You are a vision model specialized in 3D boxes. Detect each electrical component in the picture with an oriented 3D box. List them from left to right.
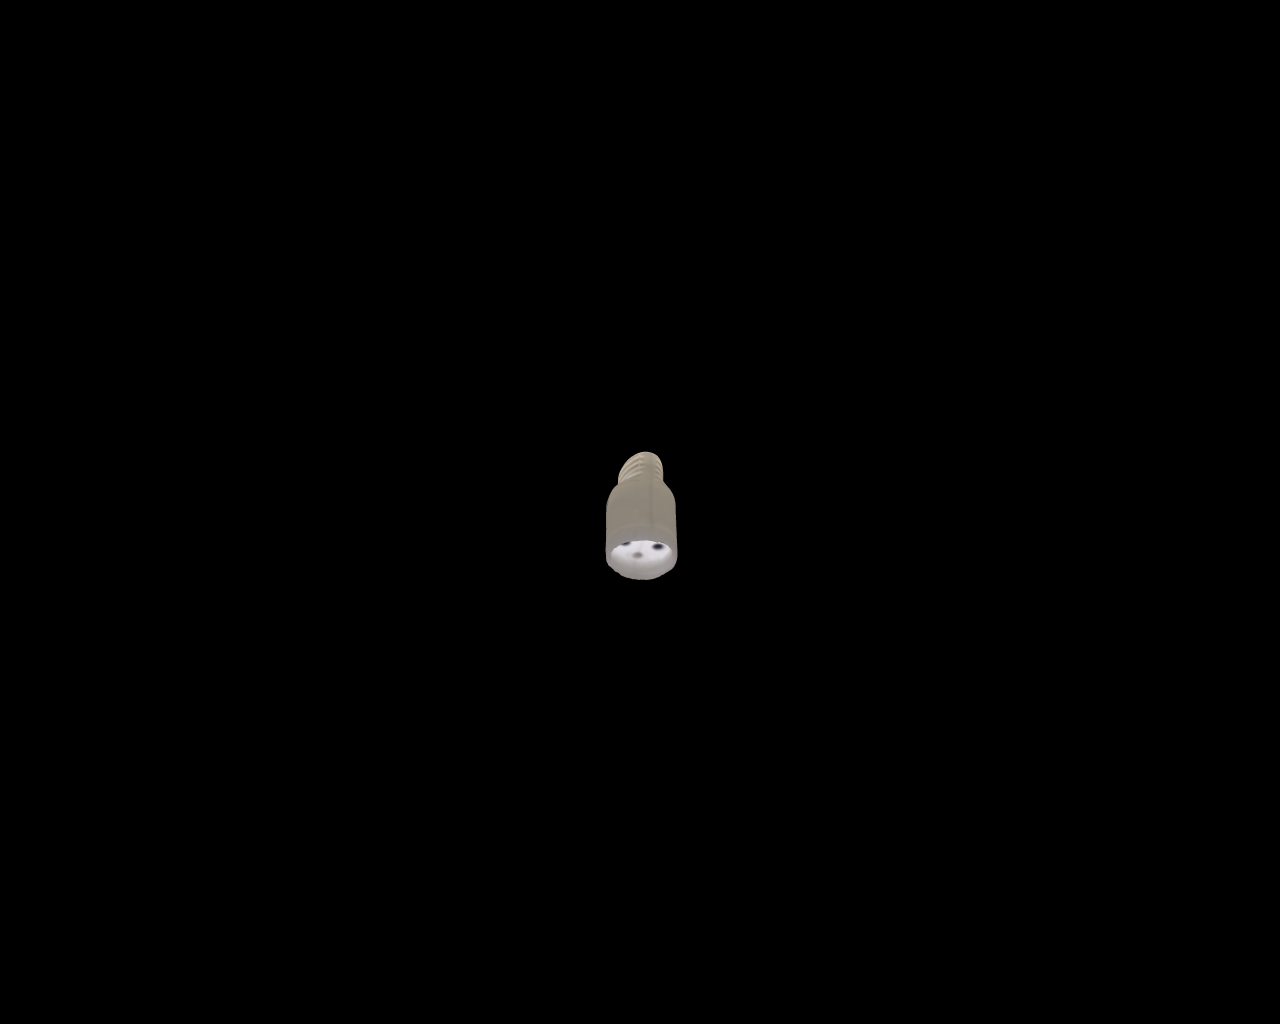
[{"bbox_3d":[0.001,-0.003,0.650,0.043,0.081,0.043,0,-38,0],"label":"electrical component"}]
